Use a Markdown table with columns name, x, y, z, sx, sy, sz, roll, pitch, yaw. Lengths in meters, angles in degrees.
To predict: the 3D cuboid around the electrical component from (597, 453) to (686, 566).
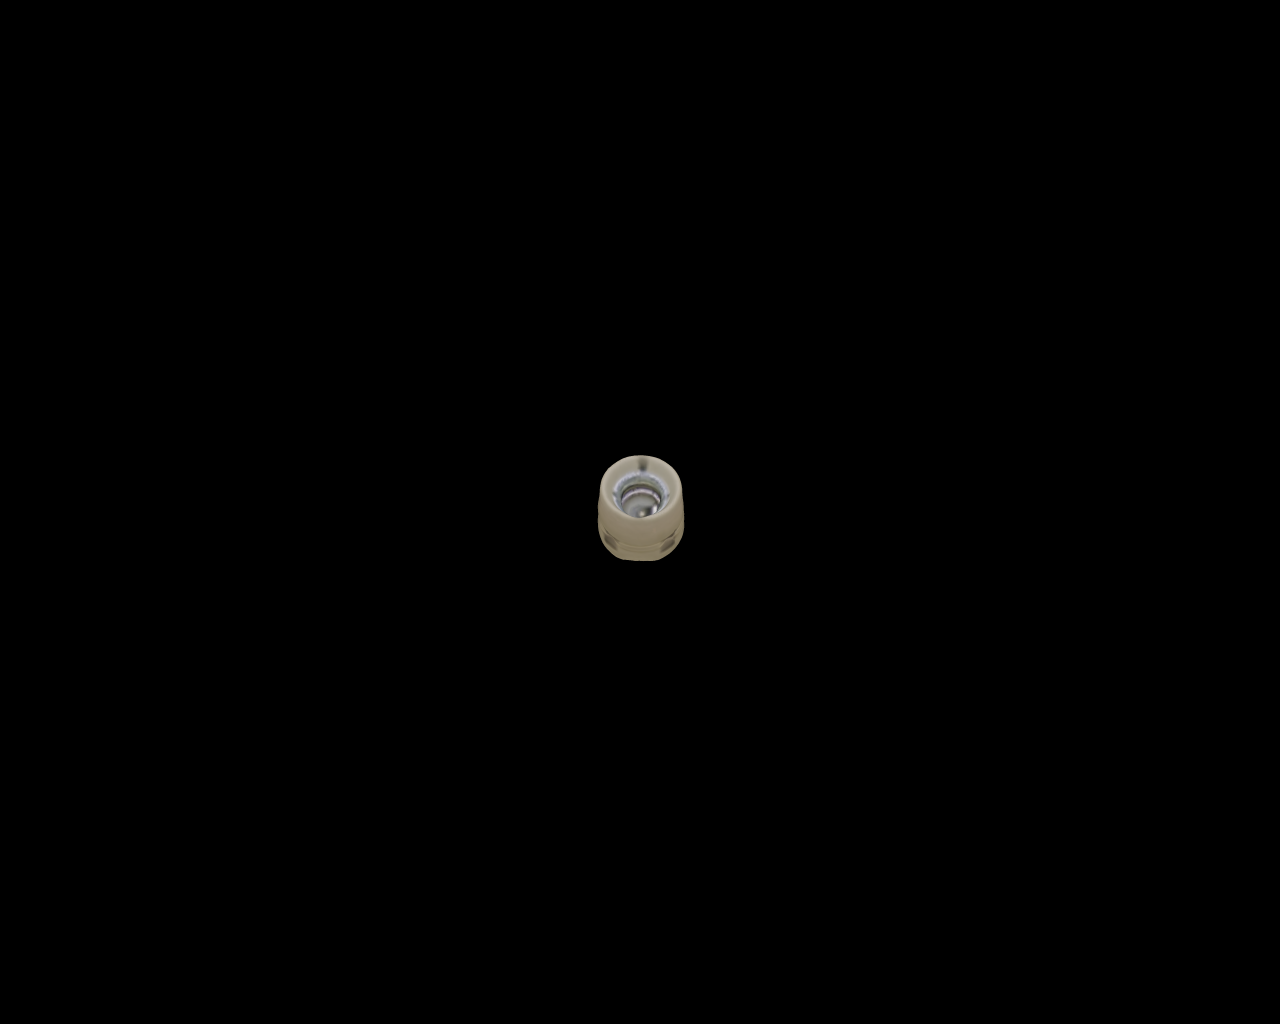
| name | x | y | z | sx | sy | sz | roll | pitch | yaw |
| --- | --- | --- | --- | --- | --- | --- | --- | --- | --- |
| electrical component | 0.001 | -0.003 | 0.650 | 0.055 | 0.055 | 0.047 | 0 | -33 | 0 |
